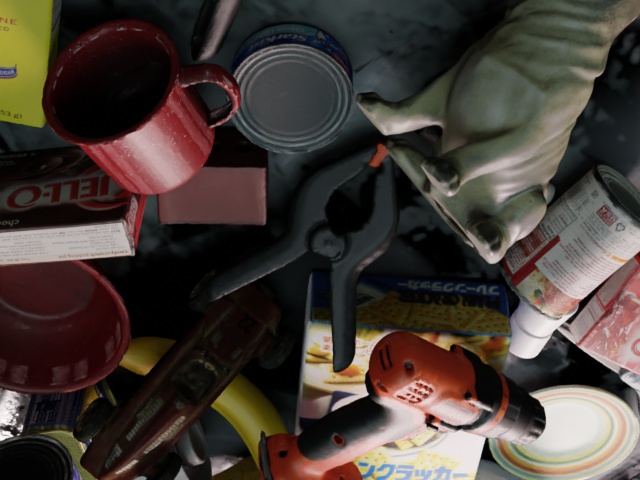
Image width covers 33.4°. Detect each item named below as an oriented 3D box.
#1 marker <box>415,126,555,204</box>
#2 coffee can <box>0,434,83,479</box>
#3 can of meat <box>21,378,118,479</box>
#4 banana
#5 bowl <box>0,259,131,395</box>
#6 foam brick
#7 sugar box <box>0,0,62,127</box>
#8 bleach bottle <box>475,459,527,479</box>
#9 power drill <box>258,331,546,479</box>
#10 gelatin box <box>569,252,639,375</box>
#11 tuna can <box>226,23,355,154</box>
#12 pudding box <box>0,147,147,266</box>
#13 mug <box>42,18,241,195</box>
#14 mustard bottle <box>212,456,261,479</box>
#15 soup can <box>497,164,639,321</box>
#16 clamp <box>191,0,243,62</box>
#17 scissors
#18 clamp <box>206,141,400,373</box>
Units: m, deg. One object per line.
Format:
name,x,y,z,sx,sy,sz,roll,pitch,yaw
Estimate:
marker,0.117,-0.059,0.766,0.121,0.020,0.020,28,124,-20
coffee can,-0.223,0.239,0.850,0.103,0.103,0.140,-8,129,7
can of meat,-0.211,0.161,0.909,0.057,0.084,0.102,-8,129,7
banana,-0.086,0.135,0.896,0.197,0.069,0.037,46,133,-14
bowl,-0.225,0.047,0.833,0.162,0.055,0.162,0,129,0
foam brick,-0.075,-0.046,0.758,0.078,0.053,0.051,0,129,-1
sugar box,-0.209,-0.161,0.670,0.093,0.048,0.176,9,130,-7
bleach bottle,0.111,0.310,1.042,0.102,0.068,0.251,25,128,-18
power drill,0.060,0.149,0.816,0.188,0.057,0.184,-39,133,26
gelatin box,0.254,0.059,0.845,0.073,0.030,0.089,25,116,-17
tuna can,-0.020,-0.103,0.722,0.086,0.033,0.086,1,129,0
pudding box,-0.180,-0.026,0.751,0.113,0.090,0.039,-7,130,6
mug,-0.107,-0.085,0.689,0.117,0.093,0.081,-15,151,11
mustard bottle,-0.112,0.262,0.981,0.192,0.096,0.058,-28,116,22
soup can,0.189,0.002,0.780,0.068,0.068,0.102,32,119,-23
clamp,-0.041,-0.197,0.635,0.210,0.036,0.164,-26,143,12
scissors,0.283,0.107,0.901,0.096,0.016,0.201,-30,123,20
clamp,-0.005,0.001,0.771,0.120,0.039,0.171,21,98,-8
